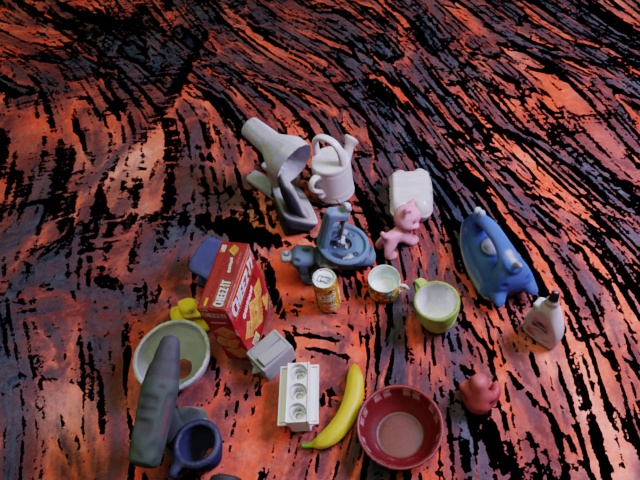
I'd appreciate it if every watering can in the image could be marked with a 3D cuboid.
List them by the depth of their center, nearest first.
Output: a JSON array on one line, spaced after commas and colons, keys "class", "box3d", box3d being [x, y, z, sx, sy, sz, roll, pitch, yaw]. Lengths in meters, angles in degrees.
[{"class": "watering can", "box3d": [0.030, -0.194, 1.434, 0.100, 0.194, 0.173, 9, 55, 17]}]

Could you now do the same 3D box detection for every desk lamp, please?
[{"class": "desk lamp", "box3d": [-0.116, -0.200, 1.451, 0.202, 0.214, 0.118, 33, 65, 30]}]

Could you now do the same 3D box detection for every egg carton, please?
[{"class": "egg carton", "box3d": [0.225, -0.111, 1.415, 0.107, 0.069, 0.150, -3, 52, 7]}]

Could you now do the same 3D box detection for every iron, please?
[{"class": "iron", "box3d": [0.373, 0.011, 1.250, 0.118, 0.142, 0.257, -19, 52, -5]}]

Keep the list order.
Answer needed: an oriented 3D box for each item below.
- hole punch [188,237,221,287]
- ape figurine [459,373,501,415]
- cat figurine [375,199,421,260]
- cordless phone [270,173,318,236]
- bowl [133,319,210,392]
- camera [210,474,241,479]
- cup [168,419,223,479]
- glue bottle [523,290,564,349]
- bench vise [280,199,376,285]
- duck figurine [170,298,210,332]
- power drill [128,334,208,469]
[{"class": "hole punch", "box3d": [-0.241, 0.057, 1.351, 0.100, 0.091, 0.109, 14, 56, 20]}, {"class": "ape figurine", "box3d": [0.301, 0.283, 1.083, 0.077, 0.092, 0.076, 17, 57, 22]}, {"class": "cat figurine", "box3d": [0.186, -0.033, 1.331, 0.128, 0.118, 0.067, -35, 55, -17]}, {"class": "cordless phone", "box3d": [-0.074, -0.115, 1.396, 0.094, 0.185, 0.147, -23, 52, -8]}, {"class": "bowl", "box3d": [-0.305, 0.258, 1.218, 0.167, 0.075, 0.167, -5, 52, 6]}, {"class": "camera", "box3d": [-0.161, 0.485, 1.001, 0.143, 0.101, 0.137, -1, 52, 9]}, {"class": "cup", "box3d": [-0.228, 0.407, 1.076, 0.091, 0.095, 0.118, 28, 62, 28]}, {"class": "glue bottle", "box3d": [0.442, 0.146, 1.113, 0.078, 0.173, 0.037, 35, 66, 31]}, {"class": "bench vise", "box3d": [0.017, 0.013, 1.259, 0.207, 0.220, 0.121, -25, 53, -10]}, {"class": "duck figurine", "box3d": [-0.292, 0.161, 1.283, 0.104, 0.086, 0.077, 7, 54, 15]}, {"class": "power drill", "box3d": [-0.283, 0.322, 1.079, 0.075, 0.209, 0.229, 1, 53, 11]}]
